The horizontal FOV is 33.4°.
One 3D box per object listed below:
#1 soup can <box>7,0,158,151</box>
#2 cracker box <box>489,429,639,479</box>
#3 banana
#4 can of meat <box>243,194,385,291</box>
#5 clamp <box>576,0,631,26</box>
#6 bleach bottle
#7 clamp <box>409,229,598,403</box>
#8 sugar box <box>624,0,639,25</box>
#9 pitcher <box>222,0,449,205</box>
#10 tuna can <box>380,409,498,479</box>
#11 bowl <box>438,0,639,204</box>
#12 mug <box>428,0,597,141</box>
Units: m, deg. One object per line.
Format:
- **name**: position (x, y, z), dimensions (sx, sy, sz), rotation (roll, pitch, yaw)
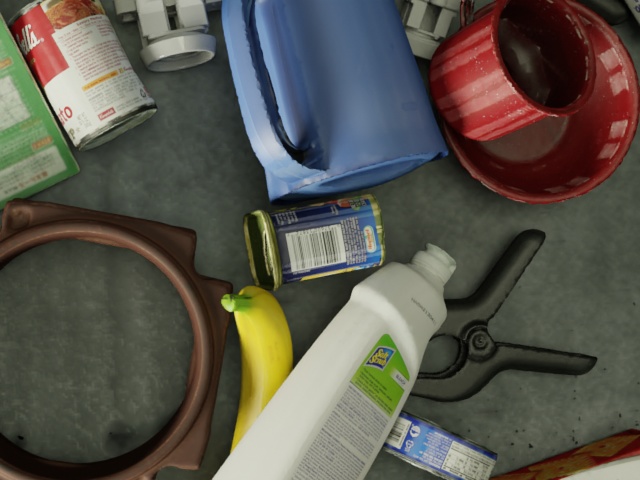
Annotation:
- **soup can**: position (-0.170, -0.124, 0.769), dimensions (0.068, 0.068, 0.102), rotation (-29, 93, -9)
- **cracker box**: position (0.180, 0.256, 0.810), dimensions (0.213, 0.072, 0.164), rotation (-18, 90, -8)
- **banana**: position (-0.048, 0.106, 0.768), dimensions (0.069, 0.037, 0.198), rotation (-30, 132, -40)
- **can of meat**: position (-0.005, 0.001, 0.775), dimensions (0.084, 0.102, 0.057), rotation (-10, 91, -12)
- **clamp**: position (0.148, -0.257, 0.841), dimensions (0.209, 0.036, 0.164), rotation (1, 86, -13)
- **bleach bottle**: position (0.021, 0.114, 0.763), dimensions (0.250, 0.068, 0.102), rotation (-54, 135, -12)
- **clamp**: position (0.121, 0.065, 0.824), dimensions (0.171, 0.039, 0.120), rotation (-15, 86, -9)
- **sugar box**: position (0.250, -0.253, 0.830), dimensions (0.093, 0.048, 0.176), rotation (-44, 109, -24)
- **pitcher**: position (-0.008, -0.152, 0.761), dimensions (0.145, 0.149, 0.243), rotation (-16, 87, -10)
- **tuna can**: position (0.087, 0.156, 0.791), dimensions (0.086, 0.086, 0.034), rotation (26, 82, -8)
- **bowl**: position (0.162, -0.106, 0.828), dimensions (0.162, 0.055, 0.162), rotation (0, 88, -9)
- **mug**: position (0.126, -0.129, 0.743), dimensions (0.093, 0.082, 0.117), rotation (-14, 85, -34)
